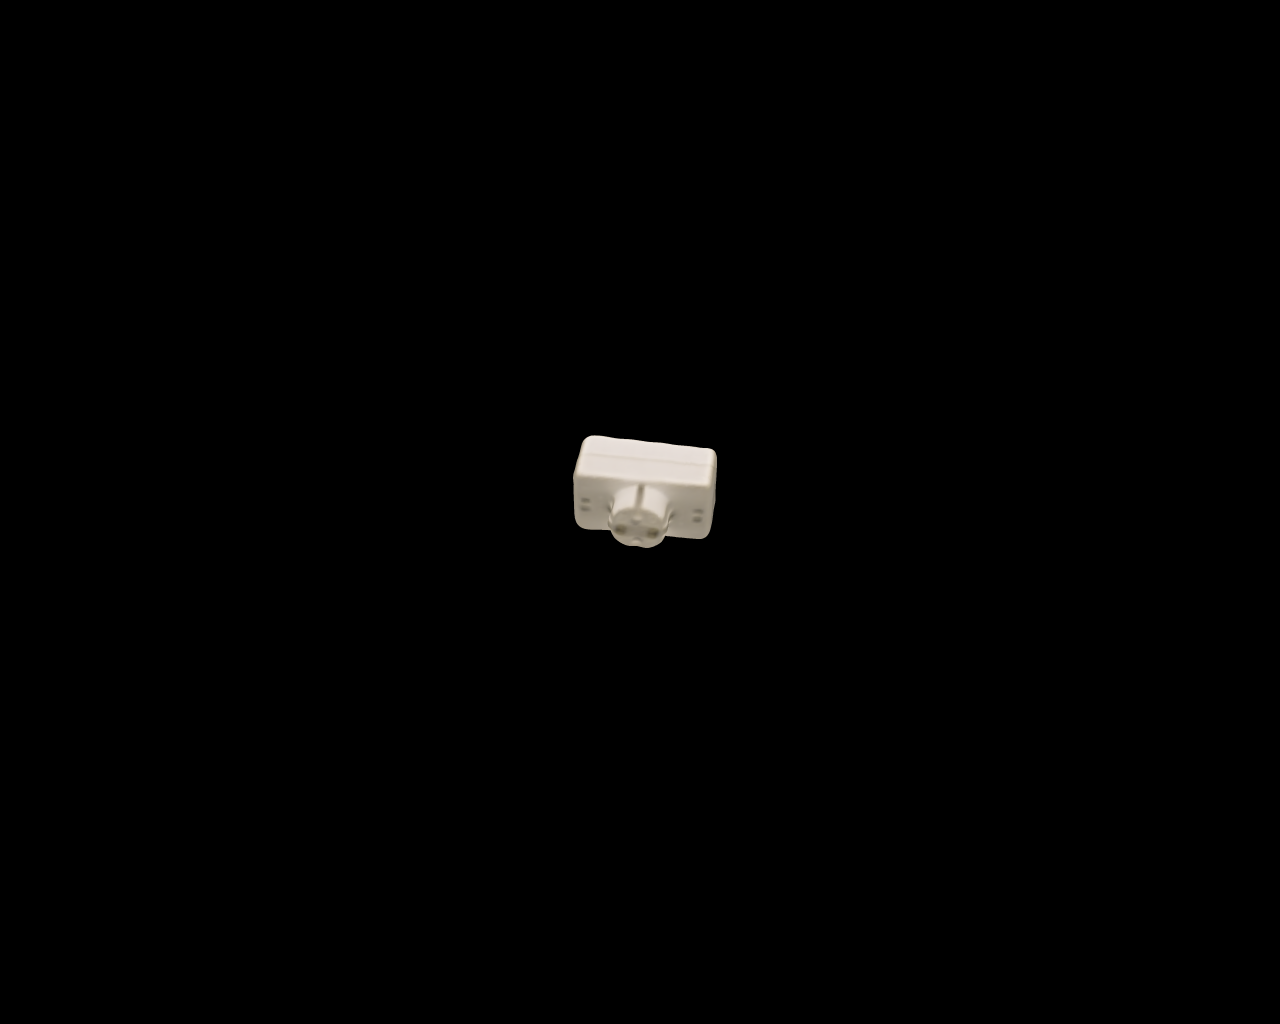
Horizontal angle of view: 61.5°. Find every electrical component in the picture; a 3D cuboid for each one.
[{"bbox_3d":[0.001,-0.003,0.650,0.083,0.047,0.076,6,43,7],"label":"electrical component"}]
